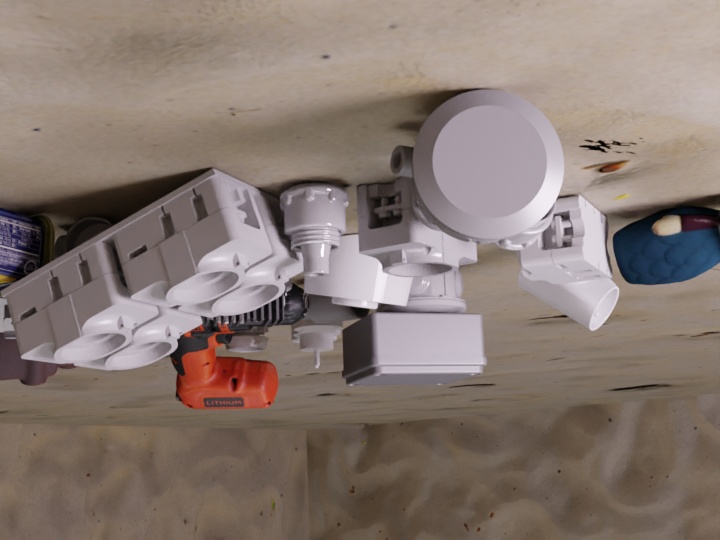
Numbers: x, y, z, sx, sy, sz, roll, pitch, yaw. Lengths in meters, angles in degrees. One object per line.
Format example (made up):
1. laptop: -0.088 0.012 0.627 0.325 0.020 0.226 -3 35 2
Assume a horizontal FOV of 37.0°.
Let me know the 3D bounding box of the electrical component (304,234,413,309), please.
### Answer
1. electrical component: 0.000 0.000 0.932 0.099 0.064 0.099 7 178 0

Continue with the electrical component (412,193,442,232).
1. electrical component: 0.053 -0.046 0.690 0.043 0.043 0.062 -7 179 21

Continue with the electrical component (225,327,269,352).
1. electrical component: -0.123 0.058 1.156 0.066 0.055 0.048 -8 167 26

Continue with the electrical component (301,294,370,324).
1. electrical component: -0.034 0.032 1.071 0.081 0.043 0.043 -10 166 32

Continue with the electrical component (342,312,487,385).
1. electrical component: 0.047 0.073 0.995 0.109 0.056 0.109 1 168 -16

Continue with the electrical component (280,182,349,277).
1. electrical component: -0.031 -0.027 0.738 0.048 0.062 0.048 -2 168 0

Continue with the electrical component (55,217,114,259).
1. electrical component: -0.211 -0.010 0.834 0.079 0.044 0.077 -4 168 8

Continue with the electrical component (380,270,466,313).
1. electrical component: 0.058 0.019 1.007 0.080 0.051 0.080 -2 169 0

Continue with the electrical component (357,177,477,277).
1. electrical component: 0.042 -0.027 0.765 0.050 0.055 0.089 -10 166 33

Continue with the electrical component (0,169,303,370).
1. electrical component: -0.141 0.010 0.759 0.186 0.060 0.105 -27 160 19

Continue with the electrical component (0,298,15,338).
1. electrical component: -0.319 0.016 0.863 0.121 0.063 0.078 1 -151 -16

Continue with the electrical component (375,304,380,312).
1. electrical component: 0.047 0.057 1.209 0.077 0.044 0.079 7 165 -38

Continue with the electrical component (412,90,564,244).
1. electrical component: 0.067 -0.054 0.586 0.080 0.080 0.051 -2 173 -2

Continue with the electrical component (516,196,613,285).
1. electrical component: 0.155 -0.021 0.831 0.056 0.050 0.089 -8 167 25

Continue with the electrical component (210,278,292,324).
1. electrical component: -0.107 0.018 0.946 0.057 0.058 0.078 -6 -167 38

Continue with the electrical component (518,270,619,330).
1. electrical component: 0.182 0.001 0.923 0.044 0.077 0.079 -35 145 -34

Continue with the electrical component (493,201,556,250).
1. electrical component: 0.112 -0.044 0.730 0.048 0.048 0.062 2 162 -18

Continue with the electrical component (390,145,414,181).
1. electrical component: 0.049 -0.061 0.635 0.062 0.043 0.043 6 166 -27

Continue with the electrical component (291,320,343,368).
1. electrical component: -0.048 0.070 1.180 0.052 0.073 0.138 -1 168 -6
